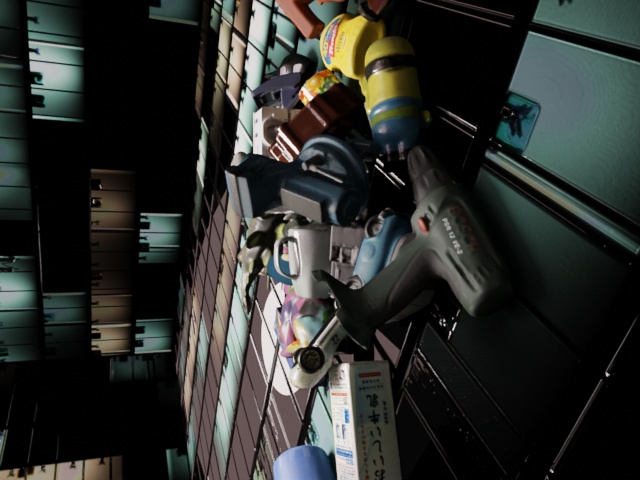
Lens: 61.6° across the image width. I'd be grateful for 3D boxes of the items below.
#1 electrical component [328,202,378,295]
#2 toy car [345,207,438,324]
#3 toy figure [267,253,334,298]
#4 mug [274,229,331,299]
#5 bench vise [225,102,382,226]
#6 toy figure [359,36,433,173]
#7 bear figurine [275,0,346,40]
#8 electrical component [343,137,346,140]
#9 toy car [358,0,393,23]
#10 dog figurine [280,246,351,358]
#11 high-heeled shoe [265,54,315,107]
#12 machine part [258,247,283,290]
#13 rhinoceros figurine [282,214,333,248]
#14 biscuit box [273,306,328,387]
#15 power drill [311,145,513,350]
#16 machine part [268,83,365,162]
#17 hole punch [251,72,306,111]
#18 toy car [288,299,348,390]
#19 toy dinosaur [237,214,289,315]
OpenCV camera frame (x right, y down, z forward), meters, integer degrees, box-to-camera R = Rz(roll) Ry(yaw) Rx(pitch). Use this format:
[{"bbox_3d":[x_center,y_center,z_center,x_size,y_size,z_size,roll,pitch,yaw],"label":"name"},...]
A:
[{"bbox_3d":[0.057,0.010,0.796,0.115,0.058,0.134,-33,-51,-67],"label":"electrical component"},{"bbox_3d":[0.107,0.044,0.713,0.103,0.109,0.161,19,93,42],"label":"toy car"},{"bbox_3d":[-0.024,0.055,0.923,0.155,0.064,0.058,10,70,38],"label":"toy figure"},{"bbox_3d":[-0.017,0.036,0.817,0.081,0.109,0.107,0,92,54],"label":"mug"},{"bbox_3d":[-0.004,-0.095,0.748,0.224,0.240,0.128,12,126,44],"label":"bench vise"},{"bbox_3d":[0.105,-0.184,0.725,0.089,0.082,0.180,125,144,-72],"label":"toy figure"},{"bbox_3d":[0.007,-0.433,0.928,0.132,0.196,0.120,42,126,12],"label":"bear figurine"},{"bbox_3d":[0.005,-0.169,1.027,0.119,0.048,0.074,-141,55,-61],"label":"electrical component"},{"bbox_3d":[0.087,-0.413,0.818,0.089,0.053,0.202,-50,40,43],"label":"toy car"},{"bbox_3d":[-0.018,0.108,1.000,0.191,0.108,0.219,139,131,-63],"label":"dog figurine"},{"bbox_3d":[-0.054,-0.279,1.189,0.145,0.086,0.248,4,114,39],"label":"high-heeled shoe"},{"bbox_3d":[-0.118,-0.002,1.291,0.079,0.079,0.243,-162,74,-68],"label":"machine part"},{"bbox_3d":[-0.002,-0.003,0.954,0.190,0.112,0.073,17,107,59],"label":"rhinoceros figurine"},{"bbox_3d":[-0.041,0.216,1.111,0.203,0.063,0.059,-125,40,-56],"label":"biscuit box"},{"bbox_3d":[0.097,0.015,0.630,0.232,0.207,0.085,61,-176,36],"label":"power drill"},{"bbox_3d":[-0.002,-0.180,0.875,0.056,0.179,0.179,49,149,4],"label":"machine part"},{"bbox_3d":[-0.072,-0.283,1.080,0.116,0.092,0.142,-48,-6,-3],"label":"hole punch"},{"bbox_3d":[0.020,0.148,0.852,0.202,0.056,0.073,-51,1,-18],"label":"toy car"},{"bbox_3d":[-0.086,-0.068,1.127,0.198,0.105,0.471,-179,105,-80],"label":"toy dinosaur"}]
